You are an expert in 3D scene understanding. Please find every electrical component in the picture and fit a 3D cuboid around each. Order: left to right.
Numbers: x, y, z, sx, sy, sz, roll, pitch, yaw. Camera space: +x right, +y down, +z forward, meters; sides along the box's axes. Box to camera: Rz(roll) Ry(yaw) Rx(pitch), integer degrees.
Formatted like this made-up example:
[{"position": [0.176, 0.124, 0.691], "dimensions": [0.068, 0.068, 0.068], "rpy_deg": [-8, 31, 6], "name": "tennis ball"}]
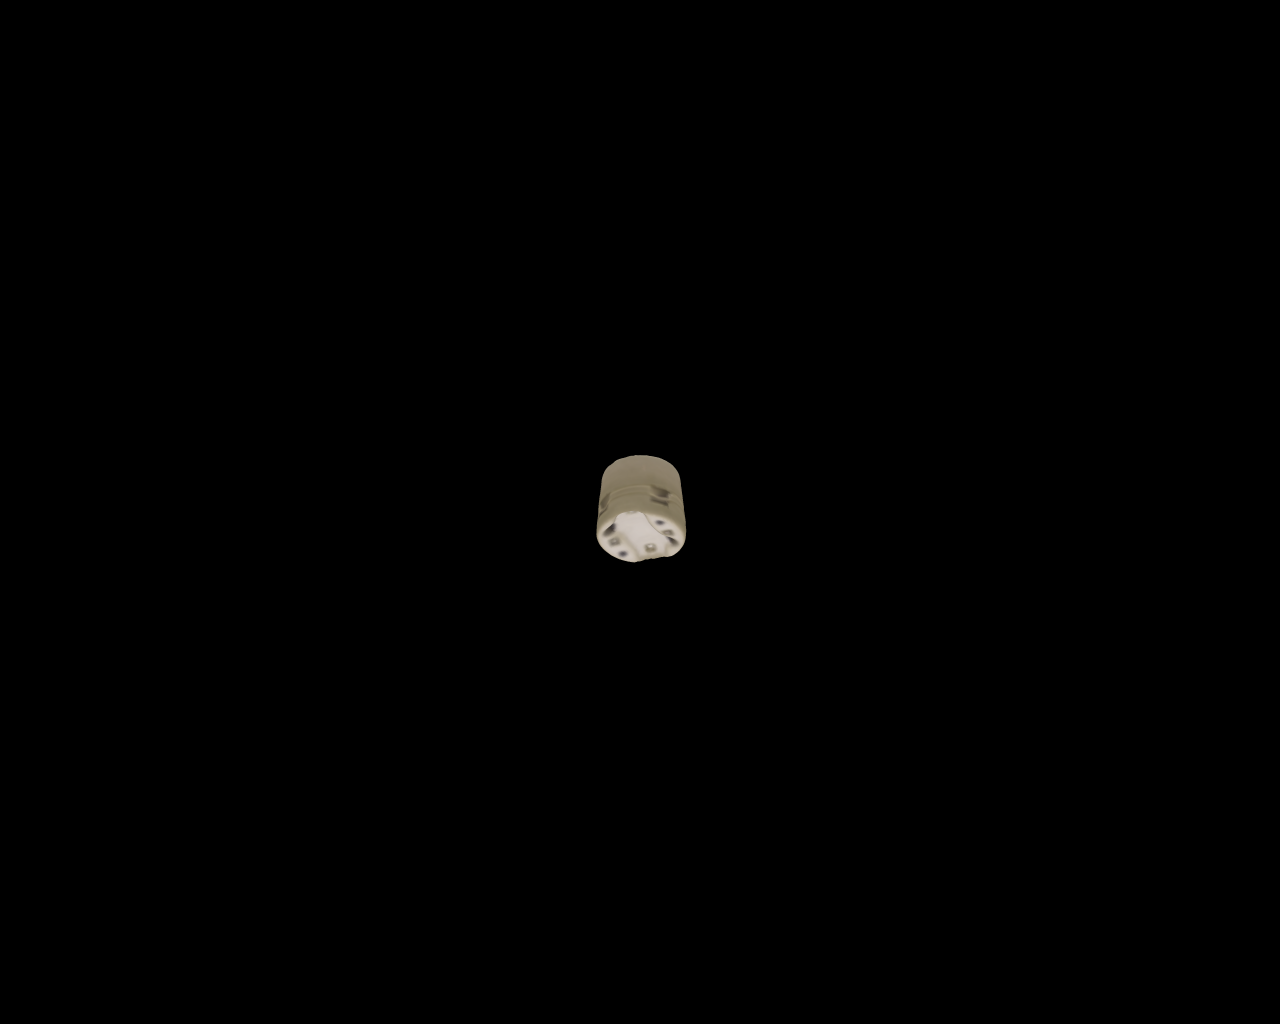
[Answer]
[{"position": [0.001, -0.003, 0.650], "dimensions": [0.055, 0.047, 0.055], "rpy_deg": [0, -36, 0], "name": "electrical component"}]
